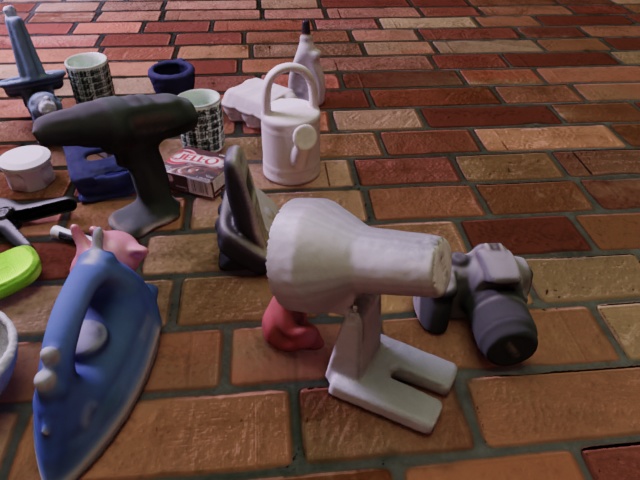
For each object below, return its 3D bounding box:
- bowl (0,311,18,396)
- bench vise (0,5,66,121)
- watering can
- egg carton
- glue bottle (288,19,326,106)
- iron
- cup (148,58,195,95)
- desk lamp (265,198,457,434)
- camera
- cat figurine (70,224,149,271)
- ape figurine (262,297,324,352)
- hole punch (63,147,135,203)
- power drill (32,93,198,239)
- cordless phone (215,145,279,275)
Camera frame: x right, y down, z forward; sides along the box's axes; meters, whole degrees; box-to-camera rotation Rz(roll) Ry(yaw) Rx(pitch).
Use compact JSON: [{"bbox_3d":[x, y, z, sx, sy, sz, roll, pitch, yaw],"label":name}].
[{"bbox_3d":[-0.399,0.147,0.601,0.167,0.075,0.167,1,38,0],"label":"bowl"},{"bbox_3d":[-0.513,-0.303,1.048,0.206,0.220,0.122,28,46,30],"label":"bench vise"},{"bbox_3d":[-0.044,-0.193,0.943,0.101,0.194,0.172,-26,46,-30],"label":"watering can"},{"bbox_3d":[-0.114,-0.266,1.133,0.150,0.069,0.107,24,44,26],"label":"egg carton"},{"bbox_3d":[-0.027,-0.364,1.176,0.078,0.173,0.037,10,39,12],"label":"glue bottle"},{"bbox_3d":[-0.249,0.110,0.598,0.118,0.141,0.258,0,38,-1],"label":"iron"},{"bbox_3d":[-0.293,-0.311,1.165,0.091,0.095,0.117,3,38,3],"label":"cup"},{"bbox_3d":[0.051,0.068,0.602,0.202,0.214,0.118,18,41,20],"label":"desk lamp"},{"bbox_3d":[0.196,0.075,0.688,0.143,0.101,0.136,-1,39,-3],"label":"camera"},{"bbox_3d":[-0.274,0.020,0.730,0.127,0.118,0.067,26,45,28],"label":"cat figurine"},{"bbox_3d":[-0.032,0.083,0.678,0.076,0.092,0.078,2,38,2],"label":"ape figurine"},{"bbox_3d":[-0.353,-0.126,0.933,0.109,0.091,0.100,-15,41,-19],"label":"hole punch"},{"bbox_3d":[-0.273,-0.111,0.823,0.075,0.208,0.230,30,47,31],"label":"power drill"},{"bbox_3d":[-0.097,-0.059,0.781,0.094,0.185,0.147,-2,39,-4],"label":"cordless phone"}]
